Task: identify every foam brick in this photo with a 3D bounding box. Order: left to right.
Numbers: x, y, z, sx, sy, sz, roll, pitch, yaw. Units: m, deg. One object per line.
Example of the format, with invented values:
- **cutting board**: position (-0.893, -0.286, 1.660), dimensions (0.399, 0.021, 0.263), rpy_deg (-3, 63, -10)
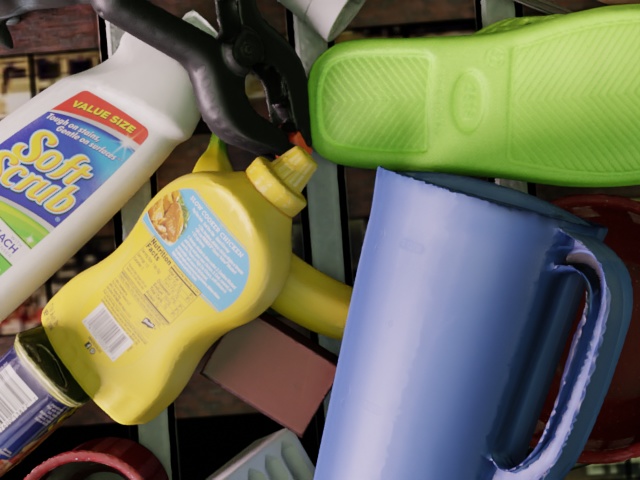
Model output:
- **foam brick**: position (-0.030, 0.081, 0.683), dimensions (0.078, 0.053, 0.051), rpy_deg (32, 91, 1)

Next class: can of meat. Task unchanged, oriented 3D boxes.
- **can of meat**: position (-0.186, 0.102, 0.663), dimensions (0.084, 0.102, 0.057), rpy_deg (-42, 89, 3)

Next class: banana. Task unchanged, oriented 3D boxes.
- **banana**: position (-0.021, 0.011, 0.689), dimensions (0.069, 0.037, 0.198), rpy_deg (-44, 90, 3)

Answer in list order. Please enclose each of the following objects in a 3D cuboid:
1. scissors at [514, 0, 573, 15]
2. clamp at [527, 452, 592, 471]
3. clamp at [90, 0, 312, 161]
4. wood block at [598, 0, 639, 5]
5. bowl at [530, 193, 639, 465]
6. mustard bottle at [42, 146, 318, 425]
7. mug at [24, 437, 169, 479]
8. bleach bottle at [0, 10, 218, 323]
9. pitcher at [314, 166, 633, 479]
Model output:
- **scissors**: position (0.069, -0.169, 0.669), dimensions (0.202, 0.096, 0.016), rpy_deg (30, 131, 2)
- **clamp**: position (0.234, 0.114, 0.685), dimensions (0.164, 0.036, 0.210), rpy_deg (25, 92, 3)
- **clamp**: position (-0.052, -0.126, 0.657), dimensions (0.120, 0.039, 0.171), rpy_deg (-52, 123, -19)
- **wood block**: position (0.190, -0.200, 0.656), dimensions (0.206, 0.091, 0.090), rpy_deg (23, 91, 1)
- **bowl**: position (0.172, 0.054, 0.657), dimensions (0.162, 0.055, 0.162), rpy_deg (-5, 82, 33)
- **mustard bottle**: position (-0.075, 0.016, 0.644), dimensions (0.192, 0.058, 0.096), rpy_deg (-44, 70, 9)
- **mug**: position (-0.129, 0.177, 0.671), dimensions (0.117, 0.081, 0.093), rpy_deg (32, 91, 1)
- **bleach bottle**: position (-0.166, -0.055, 0.681), dimensions (0.102, 0.068, 0.251), rpy_deg (45, 89, 1)
- **pitcher**: position (0.074, 0.087, 0.605), dimensions (0.145, 0.149, 0.243), rpy_deg (15, 97, 6)
